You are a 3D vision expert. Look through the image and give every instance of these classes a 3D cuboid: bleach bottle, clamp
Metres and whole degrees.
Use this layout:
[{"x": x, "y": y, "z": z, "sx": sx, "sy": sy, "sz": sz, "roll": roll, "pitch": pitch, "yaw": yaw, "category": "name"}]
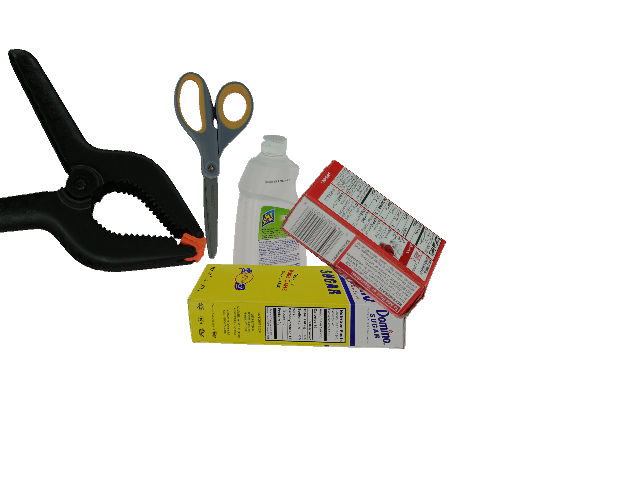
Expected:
[{"x": -0.057, "y": -0.006, "z": 1.323, "sx": 0.102, "sy": 0.251, "sz": 0.068, "roll": -9, "pitch": 24, "yaw": -34, "category": "bleach bottle"}, {"x": -0.179, "y": -0.046, "z": 0.792, "sx": 0.210, "sy": 0.164, "sz": 0.036, "roll": 19, "pitch": -19, "yaw": -3, "category": "clamp"}]

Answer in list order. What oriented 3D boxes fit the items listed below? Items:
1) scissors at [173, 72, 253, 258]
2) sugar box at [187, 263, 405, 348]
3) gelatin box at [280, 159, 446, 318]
[{"x": -0.103, "y": -0.088, "z": 1.156, "sx": 0.096, "sy": 0.202, "sz": 0.016, "roll": -15, "pitch": -4, "yaw": -19, "category": "scissors"}, {"x": -0.016, "y": 0.053, "z": 0.894, "sx": 0.176, "sy": 0.048, "sz": 0.093, "roll": -2, "pitch": 18, "yaw": 5, "category": "sugar box"}, {"x": 0.027, "y": -0.002, "z": 0.629, "sx": 0.089, "sy": 0.030, "sz": 0.073, "roll": 37, "pitch": 25, "yaw": -1, "category": "gelatin box"}]
